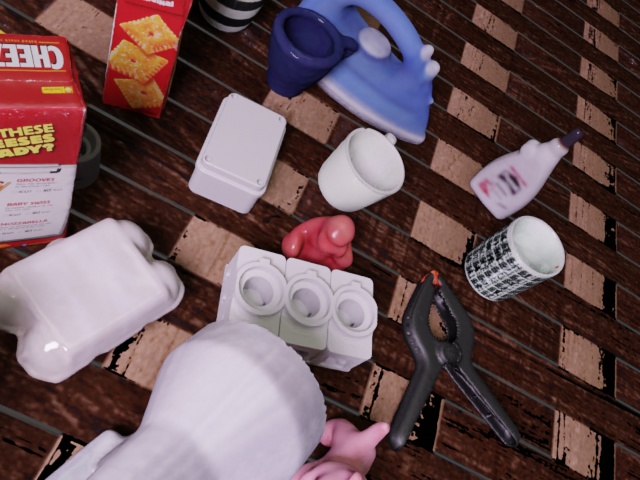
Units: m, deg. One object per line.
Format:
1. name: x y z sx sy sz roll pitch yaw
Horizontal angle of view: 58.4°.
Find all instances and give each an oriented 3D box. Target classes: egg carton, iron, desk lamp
1. egg carton: -0.201 0.047 0.498 0.151 0.069 0.107 -36 84 -36
2. iron: 0.076 -0.253 0.756 0.258 0.141 0.119 41 54 -3
3. desk lamp: -0.115 0.167 0.391 0.118 0.213 0.204 49 54 3

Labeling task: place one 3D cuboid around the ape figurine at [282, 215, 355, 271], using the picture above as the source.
1. ape figurine: 0.006 0.002 0.616 0.078 0.092 0.076 34 54 -8

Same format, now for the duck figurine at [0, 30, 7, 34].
1. duck figurine: -0.304 -0.163 0.545 0.078 0.086 0.104 -15 72 -32

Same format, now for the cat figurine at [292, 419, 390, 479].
1. cat figurine: 0.020 0.210 0.499 0.067 0.117 0.128 44 54 0

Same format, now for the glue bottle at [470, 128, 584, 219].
1. glue bottle: 0.278 -0.096 0.760 0.078 0.172 0.037 49 54 4

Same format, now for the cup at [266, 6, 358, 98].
1. cup: -0.018 -0.227 0.722 0.118 0.094 0.091 -7 68 -30
